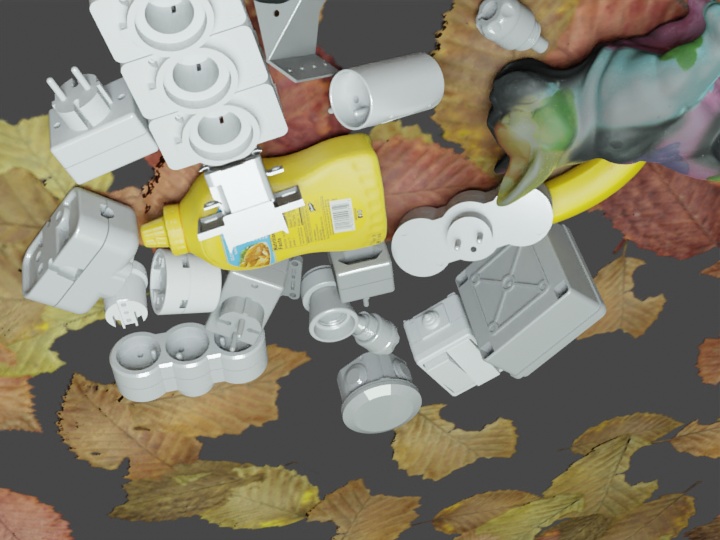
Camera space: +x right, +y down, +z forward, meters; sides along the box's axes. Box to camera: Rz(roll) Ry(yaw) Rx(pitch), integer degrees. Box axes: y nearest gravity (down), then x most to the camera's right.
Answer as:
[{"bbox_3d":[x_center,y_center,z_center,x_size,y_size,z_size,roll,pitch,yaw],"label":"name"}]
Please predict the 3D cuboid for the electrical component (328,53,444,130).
[{"bbox_3d":[0.009,-0.128,0.795,0.077,0.043,0.079,-22,-173,-40],"label":"electrical component"}]

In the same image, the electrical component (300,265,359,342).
[{"bbox_3d":[-0.028,0.029,0.955,0.045,0.055,0.045,-9,138,-8],"label":"electrical component"}]

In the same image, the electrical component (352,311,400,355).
[{"bbox_3d":[0.008,0.055,1.011,0.035,0.035,0.061,-37,133,22],"label":"electrical component"}]

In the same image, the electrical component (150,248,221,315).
[{"bbox_3d":[-0.145,0.010,0.897,0.047,0.055,0.055,2,136,-25],"label":"electrical component"}]

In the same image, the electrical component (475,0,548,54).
[{"bbox_3d":[0.116,-0.177,0.792,0.061,0.035,0.035,22,126,-38],"label":"electrical component"}]

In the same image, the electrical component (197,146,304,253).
[{"bbox_3d":[-0.085,-0.054,0.792,0.081,0.042,0.063,-19,109,-2],"label":"electrical component"}]

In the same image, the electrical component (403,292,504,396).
[{"bbox_3d":[0.089,0.073,1.036,0.062,0.061,0.096,-31,137,15],"label":"electrical component"}]

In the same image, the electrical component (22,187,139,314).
[{"bbox_3d":[-0.218,-0.013,0.848,0.059,0.053,0.095,22,126,-35],"label":"electrical component"}]

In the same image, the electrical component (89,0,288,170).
[{"bbox_3d":[-0.114,-0.146,0.730,0.089,0.061,0.150,-18,139,1],"label":"electrical component"}]

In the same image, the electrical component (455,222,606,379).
[{"bbox_3d":[0.151,0.022,0.966,0.056,0.108,0.109,26,123,-35],"label":"electrical component"}]

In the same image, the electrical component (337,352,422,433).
[{"bbox_3d":[0.018,0.123,1.075,0.080,0.051,0.080,-9,138,-8],"label":"electrical component"}]

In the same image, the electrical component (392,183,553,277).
[{"bbox_3d":[0.092,-0.032,0.892,0.138,0.073,0.052,-18,105,15],"label":"electrical component"}]

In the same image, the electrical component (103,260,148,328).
[{"bbox_3d":[-0.196,0.020,0.896,0.040,0.046,0.040,-9,138,-8],"label":"electrical component"}]

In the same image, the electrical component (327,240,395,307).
[{"bbox_3d":[0.000,0.000,0.924,0.047,0.065,0.076,-13,139,-4],"label":"electrical component"}]

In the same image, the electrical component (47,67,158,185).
[{"bbox_3d":[-0.190,-0.111,0.755,0.066,0.047,0.076,-22,138,6],"label":"electrical component"}]

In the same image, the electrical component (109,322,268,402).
[{"bbox_3d":[-0.153,0.090,0.982,0.138,0.052,0.073,-10,138,-8],"label":"electrical component"}]

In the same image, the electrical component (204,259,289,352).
[{"bbox_3d":[-0.099,0.034,0.910,0.047,0.075,0.083,19,135,-12],"label":"electrical component"}]
